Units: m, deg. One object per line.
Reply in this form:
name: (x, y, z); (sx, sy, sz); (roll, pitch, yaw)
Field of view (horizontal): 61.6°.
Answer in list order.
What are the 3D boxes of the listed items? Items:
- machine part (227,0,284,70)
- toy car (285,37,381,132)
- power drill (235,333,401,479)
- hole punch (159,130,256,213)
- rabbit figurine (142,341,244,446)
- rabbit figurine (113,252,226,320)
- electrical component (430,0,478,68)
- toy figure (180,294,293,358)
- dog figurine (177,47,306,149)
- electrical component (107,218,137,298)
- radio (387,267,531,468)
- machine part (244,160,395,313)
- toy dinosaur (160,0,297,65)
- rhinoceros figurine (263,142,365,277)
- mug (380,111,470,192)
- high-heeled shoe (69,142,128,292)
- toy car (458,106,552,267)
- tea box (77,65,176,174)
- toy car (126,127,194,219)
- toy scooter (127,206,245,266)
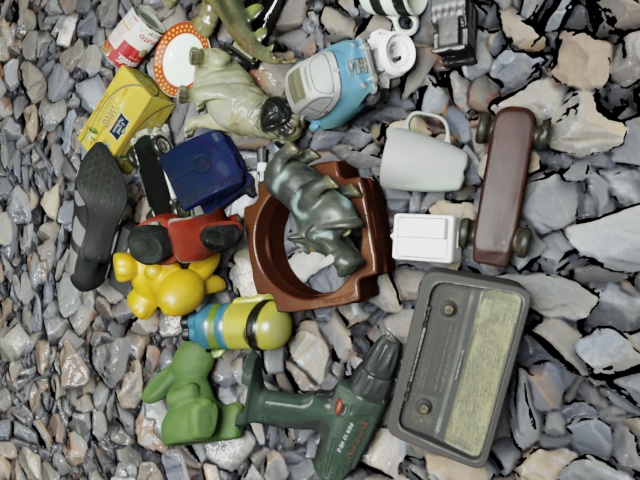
machine part: (-0.096, -0.347, 0.861); (0.084, 0.039, 0.138); (40, 108, 31)
toy car: (0.007, -0.209, 0.741); (0.162, 0.103, 0.109); (-11, 92, 63)
power drill: (-0.009, 0.218, 0.764); (0.207, 0.086, 0.231); (12, 103, -3)
hole punch: (-0.186, -0.110, 0.878); (0.116, 0.092, 0.142); (-35, 71, 19)
rabbit figurine: (-0.206, 0.246, 0.887); (0.159, 0.121, 0.170); (-22, 61, 33)
rabbit figurine: (-0.230, 0.073, 0.860); (0.173, 0.162, 0.121); (23, 123, 57)
electrical component: (0.176, -0.292, 0.700); (0.048, 0.074, 0.119); (2, 87, 28)
toy figure: (-0.129, 0.136, 0.831); (0.180, 0.089, 0.082); (-4, 122, 11)
dog figurine: (-0.110, -0.228, 0.850); (0.191, 0.121, 0.172); (7, 69, 0)
electrical component: (-0.334, 0.037, 0.968); (0.134, 0.058, 0.114); (32, 106, 24)
radio: (0.172, 0.152, 0.684); (0.131, 0.073, 0.229); (14, 95, 14)
machine part: (-0.002, -0.002, 0.781); (0.202, 0.087, 0.201); (-12, 84, 25)
toy dinosaur: (-0.155, -0.420, 0.833); (0.198, 0.105, 0.471); (-30, 70, 28)
rhinoceros figurine: (-0.007, -0.039, 0.695); (0.112, 0.073, 0.190); (-45, 70, 18)
mug: (0.145, -0.111, 0.716); (0.107, 0.081, 0.109); (16, 92, 15)
high-heeled shoe: (-0.400, -0.036, 0.946); (0.145, 0.086, 0.248); (-29, 59, 52)
toy car: (0.232, -0.067, 0.679); (0.089, 0.053, 0.202); (9, 90, 17)
tea box: (-0.352, -0.214, 0.974); (0.098, 0.068, 0.169); (46, 108, 20)
toy car: (-0.275, -0.096, 0.932); (0.074, 0.056, 0.201); (-17, 89, 25)
toy scooter: (-0.190, -0.012, 0.818); (0.184, 0.135, 0.075); (-6, 106, 16)
